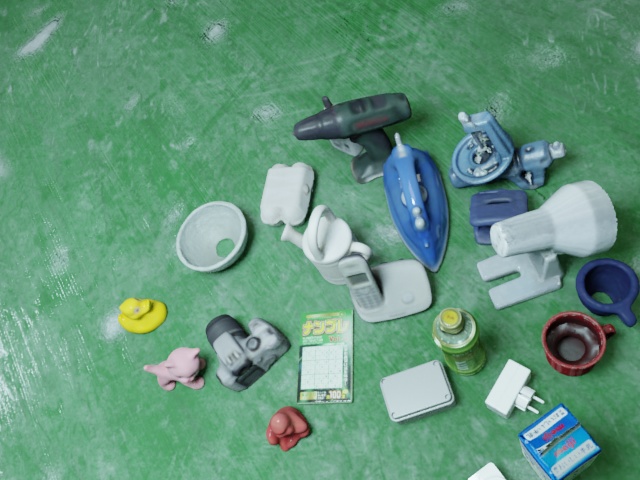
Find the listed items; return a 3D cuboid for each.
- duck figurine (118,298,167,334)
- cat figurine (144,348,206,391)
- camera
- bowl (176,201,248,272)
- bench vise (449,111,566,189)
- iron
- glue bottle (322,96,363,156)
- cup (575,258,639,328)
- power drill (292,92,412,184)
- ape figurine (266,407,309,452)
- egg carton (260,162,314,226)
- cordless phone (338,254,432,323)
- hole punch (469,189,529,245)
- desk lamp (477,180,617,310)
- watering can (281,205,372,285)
[{"bbox_3d":[-0.393,0.154,1.226,0.104,0.086,0.077,-17,60,12],"label":"duck figurine"},{"bbox_3d":[-0.280,0.248,1.117,0.127,0.118,0.067,-9,61,16],"label":"cat figurine"},{"bbox_3d":[-0.157,0.196,1.108,0.143,0.101,0.136,-41,58,-3],"label":"camera"},{"bbox_3d":[-0.223,0.003,1.247,0.167,0.075,0.167,-9,62,16],"label":"bowl"},{"bbox_3d":[0.331,-0.178,1.048,0.207,0.220,0.121,-19,59,11],"label":"bench vise"},{"bbox_3d":[0.183,-0.077,1.098,0.118,0.142,0.258,-17,60,12],"label":"iron"},{"bbox_3d":[0.038,-0.248,1.221,0.078,0.173,0.037,31,78,30],"label":"glue bottle"},{"bbox_3d":[0.469,0.098,0.929,0.091,0.095,0.117,-26,58,6],"label":"cup"},{"bbox_3d":[0.081,-0.206,1.162,0.229,0.209,0.075,-22,59,9],"label":"power drill"},{"bbox_3d":[-0.062,0.329,1.010,0.077,0.092,0.076,-4,63,19],"label":"ape figurine"},{"bbox_3d":[-0.069,-0.099,1.245,0.107,0.070,0.150,-1,64,20],"label":"egg carton"},{"bbox_3d":[0.115,0.071,1.021,0.147,0.185,0.094,-17,59,12],"label":"cordless phone"},{"bbox_3d":[0.329,-0.053,1.061,0.108,0.091,0.101,-4,63,19],"label":"hole punch"},{"bbox_3d":[0.364,0.011,0.943,0.203,0.214,0.118,-23,58,8],"label":"desk lamp"},{"bbox_3d":[0.009,0.006,1.088,0.172,0.194,0.101,-11,61,15],"label":"watering can"}]
